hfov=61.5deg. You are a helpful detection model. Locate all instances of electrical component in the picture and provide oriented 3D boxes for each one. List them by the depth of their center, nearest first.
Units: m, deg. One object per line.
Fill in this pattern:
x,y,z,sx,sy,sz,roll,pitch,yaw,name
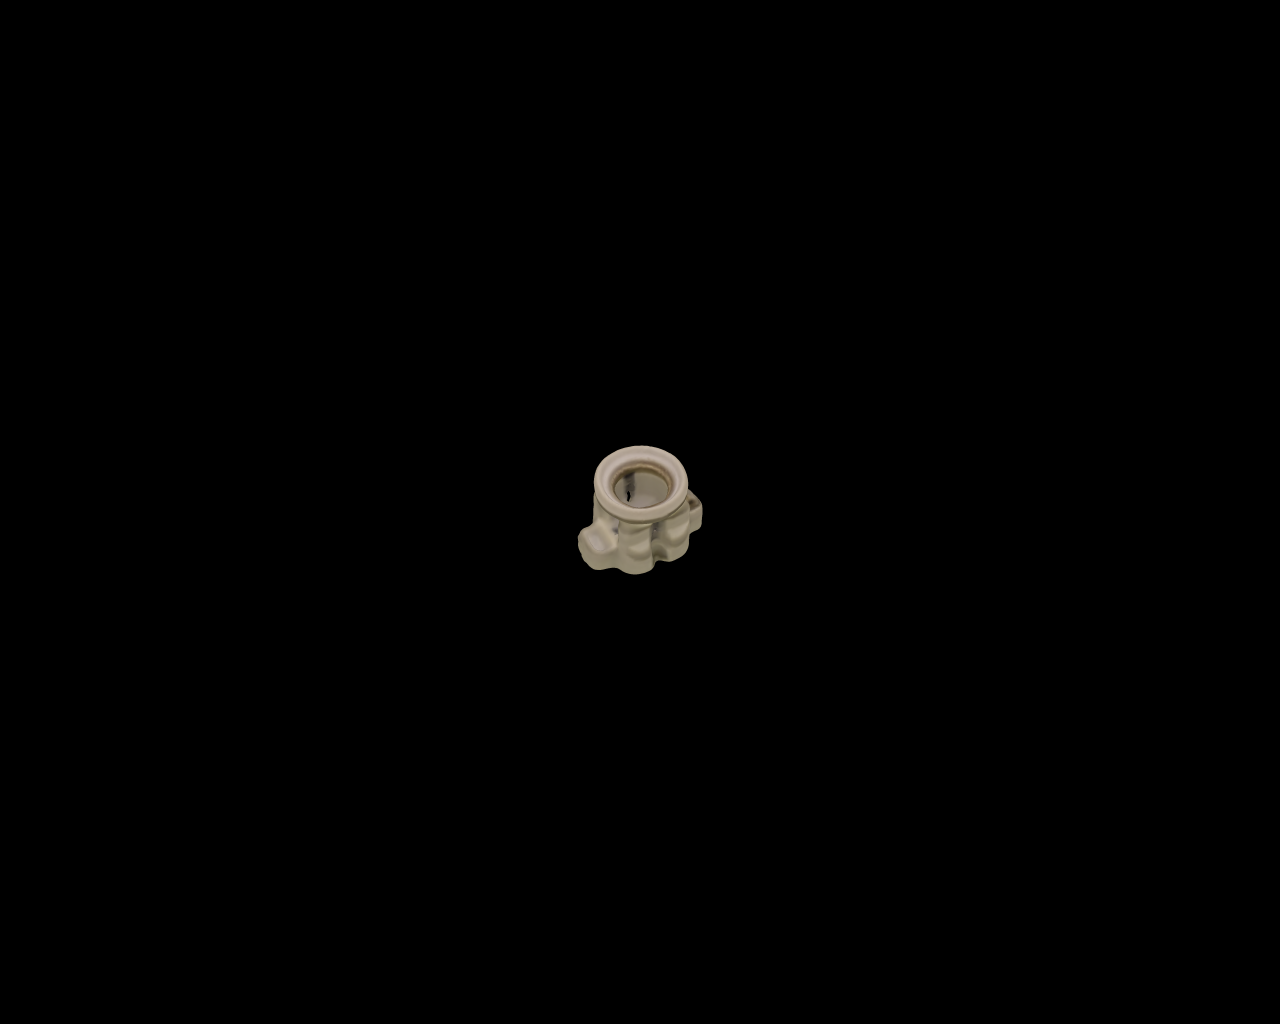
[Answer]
0.001,-0.003,0.650,0.078,0.058,0.056,-22,-38,-18,electrical component
